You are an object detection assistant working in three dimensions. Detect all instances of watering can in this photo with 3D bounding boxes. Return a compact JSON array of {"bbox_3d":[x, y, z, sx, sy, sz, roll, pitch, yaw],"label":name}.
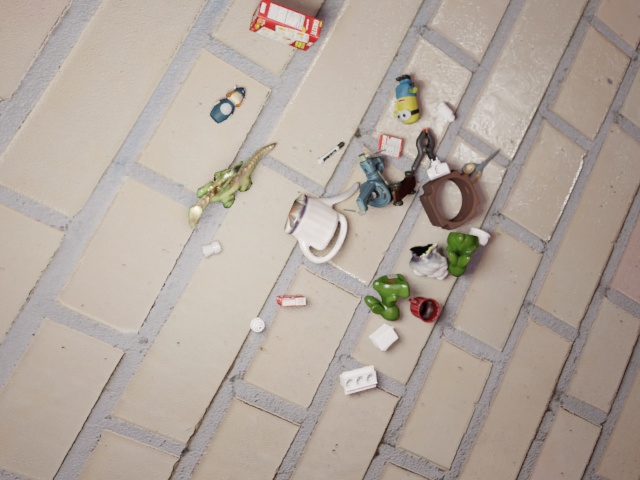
[{"bbox_3d":[0.006,-0.092,1.823,0.223,0.103,0.353,27,70,-18],"label":"watering can"}]

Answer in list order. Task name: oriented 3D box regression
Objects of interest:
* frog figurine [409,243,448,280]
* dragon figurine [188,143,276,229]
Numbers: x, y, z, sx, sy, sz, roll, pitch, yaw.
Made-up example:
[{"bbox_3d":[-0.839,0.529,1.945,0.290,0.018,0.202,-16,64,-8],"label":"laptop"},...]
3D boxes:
[{"bbox_3d":[0.418,0.101,1.953,0.136,0.125,0.157,-24,111,17],"label":"frog figurine"},{"bbox_3d":[-0.277,-0.196,1.652,0.121,0.242,0.413,45,80,-10],"label":"dragon figurine"}]
